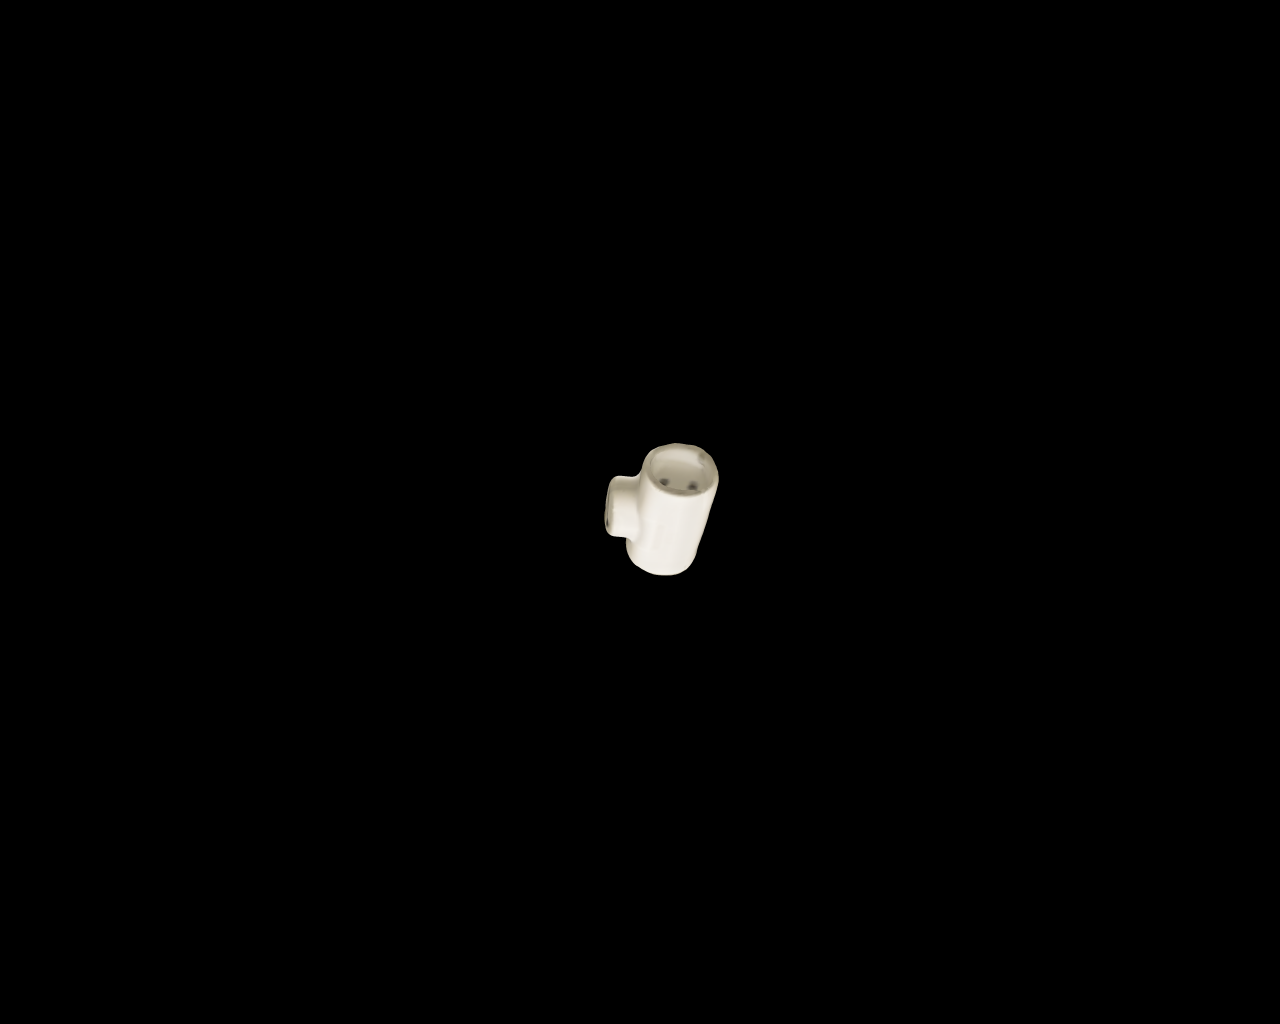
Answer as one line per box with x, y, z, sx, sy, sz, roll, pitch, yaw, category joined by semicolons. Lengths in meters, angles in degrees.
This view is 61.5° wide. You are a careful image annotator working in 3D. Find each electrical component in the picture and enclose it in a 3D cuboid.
0.001;-0.003;0.650;0.079;0.043;0.077;5;-40;-6;electrical component
